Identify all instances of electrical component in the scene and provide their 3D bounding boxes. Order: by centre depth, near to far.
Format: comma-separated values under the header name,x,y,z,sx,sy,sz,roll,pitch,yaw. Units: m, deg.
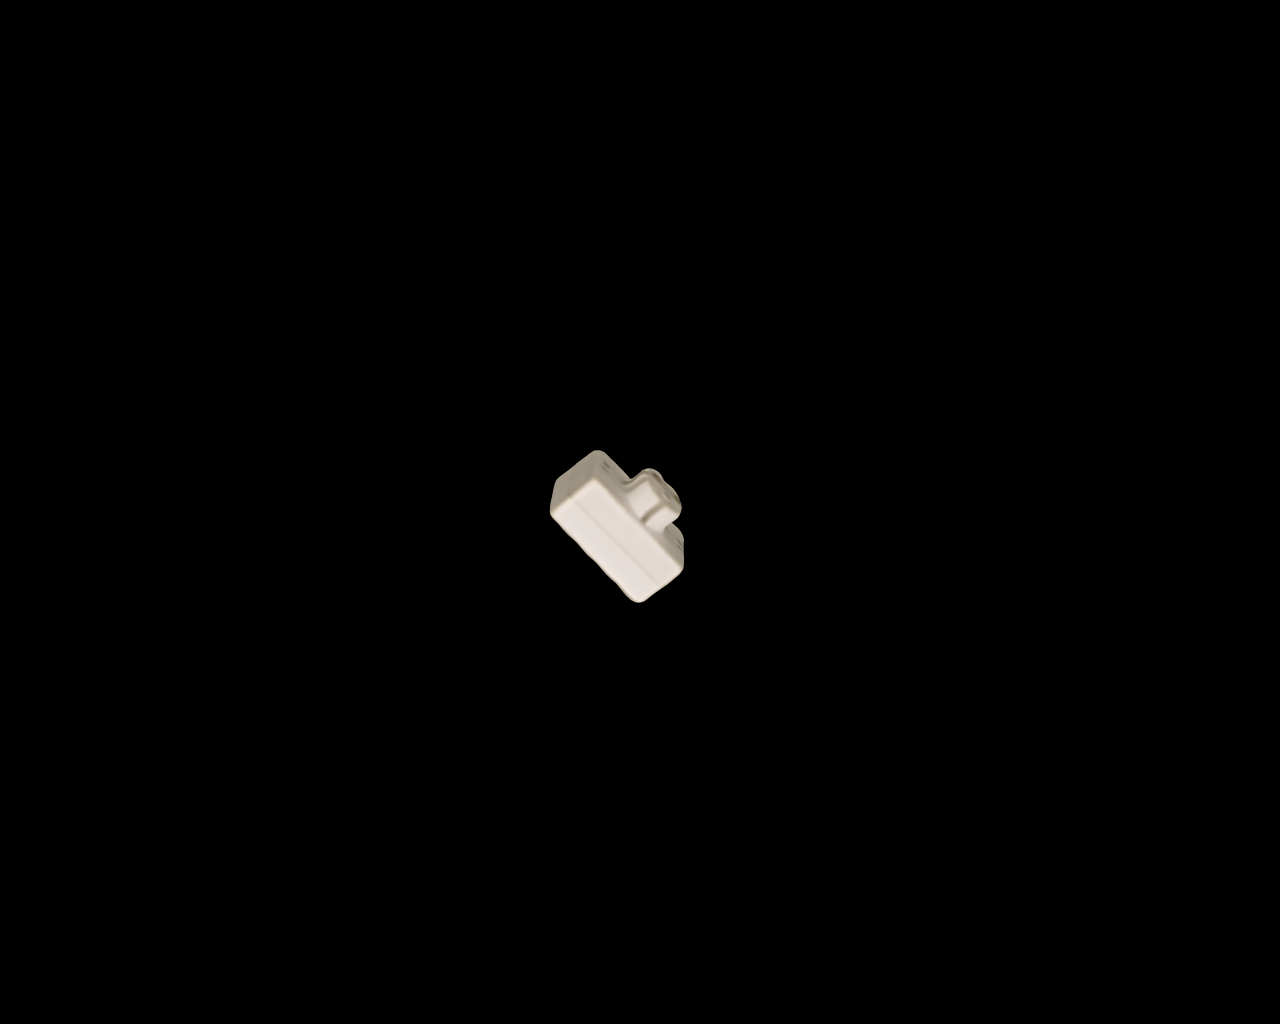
name,x,y,z,sx,sy,sz,roll,pitch,yaw
electrical component,0.001,-0.003,0.650,0.075,0.083,0.047,-38,20,16
